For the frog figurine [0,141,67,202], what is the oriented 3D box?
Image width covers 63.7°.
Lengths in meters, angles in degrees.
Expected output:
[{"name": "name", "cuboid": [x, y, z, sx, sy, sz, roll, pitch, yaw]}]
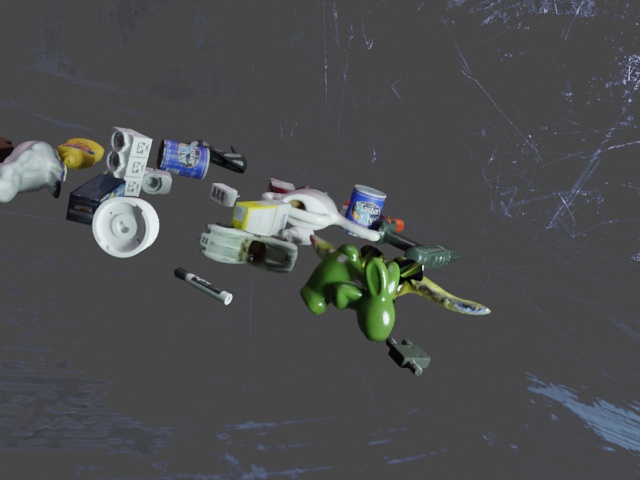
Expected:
[{"name": "frog figurine", "cuboid": [-0.604, -0.135, 1.024, 0.160, 0.123, 0.136, -10, -3, -43]}]

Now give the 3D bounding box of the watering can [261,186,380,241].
[{"name": "watering can", "cuboid": [0.004, -0.074, 1.463, 0.348, 0.103, 0.226, 18, 15, 5]}]

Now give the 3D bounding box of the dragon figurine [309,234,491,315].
[{"name": "dragon figurine", "cuboid": [0.159, 0.075, 1.153, 0.411, 0.121, 0.244, 20, 8, 6]}]
